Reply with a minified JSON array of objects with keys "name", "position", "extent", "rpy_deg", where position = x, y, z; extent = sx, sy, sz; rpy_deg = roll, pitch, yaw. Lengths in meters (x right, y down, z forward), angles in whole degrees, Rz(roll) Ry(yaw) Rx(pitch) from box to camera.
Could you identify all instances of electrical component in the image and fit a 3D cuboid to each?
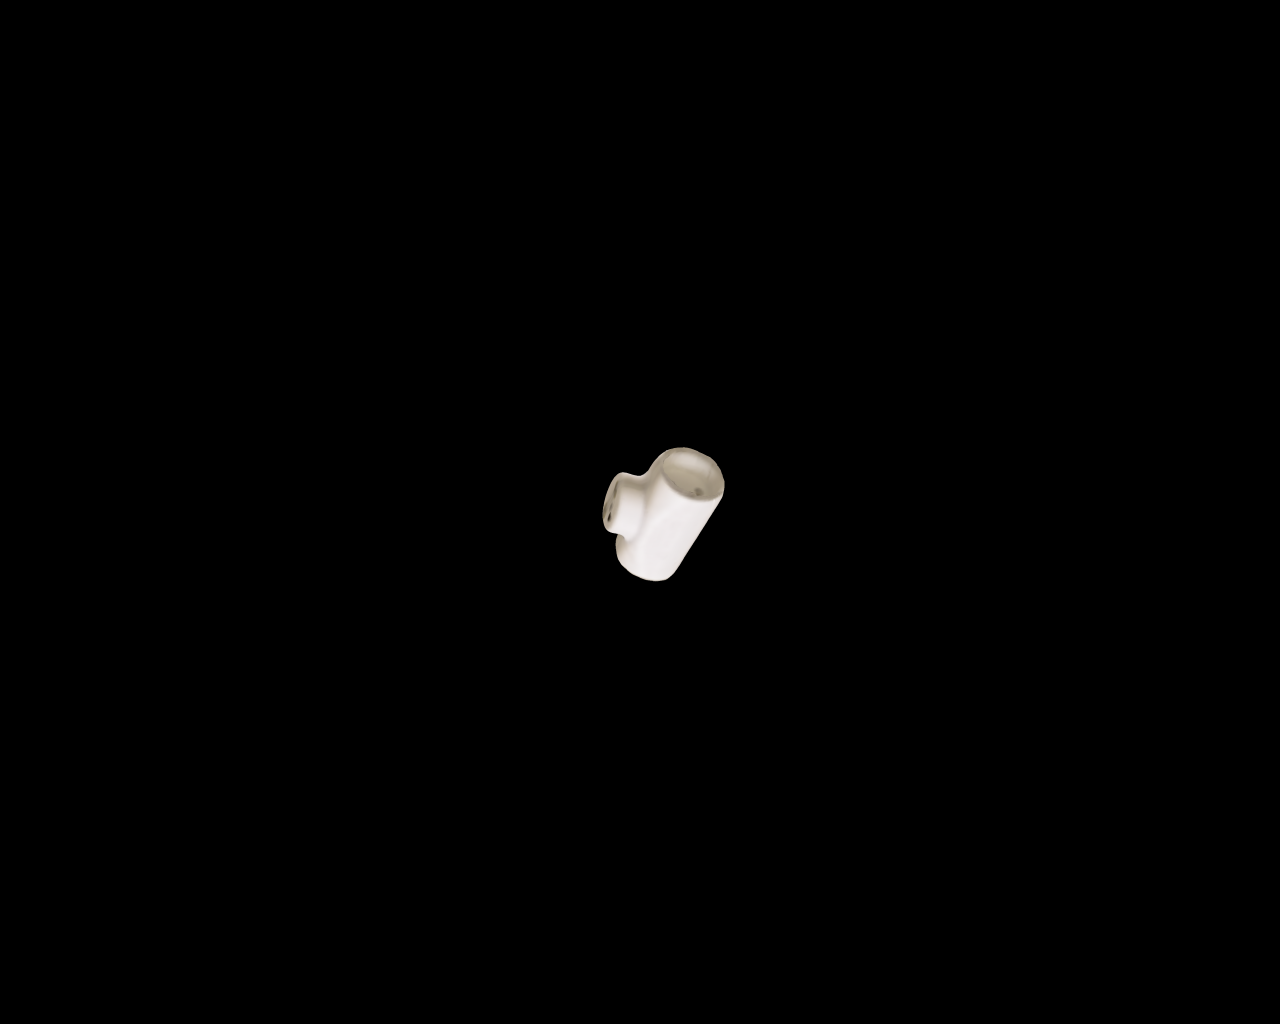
[{"name":"electrical component","position":[0.001,-0.003,0.650],"extent":[0.079,0.044,0.077],"rpy_deg":[15,-46,-15]}]
